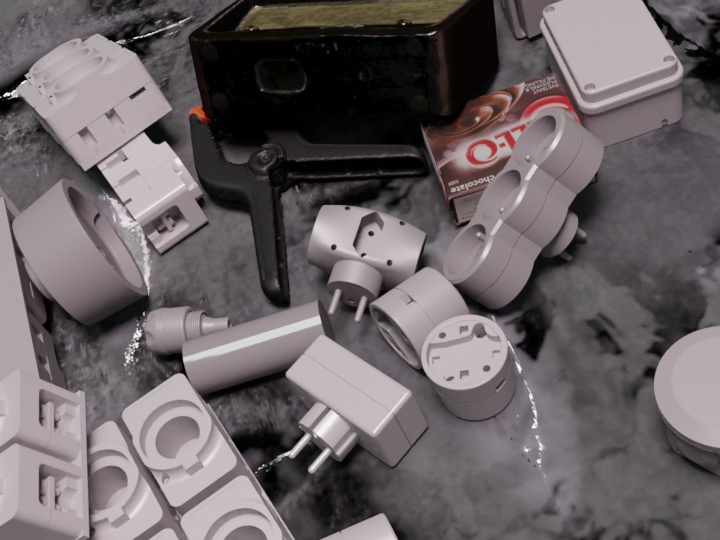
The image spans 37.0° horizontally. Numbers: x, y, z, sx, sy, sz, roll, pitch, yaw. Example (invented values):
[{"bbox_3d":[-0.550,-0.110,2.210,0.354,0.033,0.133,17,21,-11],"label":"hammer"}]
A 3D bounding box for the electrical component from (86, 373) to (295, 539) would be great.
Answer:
[{"bbox_3d":[-0.110,0.164,0.675,0.105,0.060,0.186,-35,51,-8],"label":"electrical component"}]

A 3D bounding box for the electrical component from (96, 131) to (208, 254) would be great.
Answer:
[{"bbox_3d":[-0.167,-0.067,0.876,0.056,0.050,0.089,-36,51,-8],"label":"electrical component"}]

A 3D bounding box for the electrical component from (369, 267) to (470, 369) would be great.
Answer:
[{"bbox_3d":[0.042,0.031,0.726,0.047,0.055,0.055,-37,51,-14],"label":"electrical component"}]

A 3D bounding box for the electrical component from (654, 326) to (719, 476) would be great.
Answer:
[{"bbox_3d":[0.215,0.077,0.630,0.080,0.051,0.080,-10,52,13],"label":"electrical component"}]

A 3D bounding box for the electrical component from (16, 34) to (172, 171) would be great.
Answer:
[{"bbox_3d":[-0.234,-0.151,0.925,0.089,0.061,0.150,-38,30,-10],"label":"electrical component"}]

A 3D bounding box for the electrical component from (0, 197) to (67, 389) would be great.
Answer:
[{"bbox_3d":[-0.290,0.051,0.804,0.105,0.060,0.186,-20,60,-2],"label":"electrical component"}]

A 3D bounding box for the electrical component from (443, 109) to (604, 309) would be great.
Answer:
[{"bbox_3d":[0.124,-0.033,0.738,0.138,0.074,0.052,-58,23,2],"label":"electrical component"}]

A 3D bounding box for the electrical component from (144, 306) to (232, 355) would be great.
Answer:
[{"bbox_3d":[-0.124,0.043,0.788,0.061,0.035,0.035,-6,53,12],"label":"electrical component"}]

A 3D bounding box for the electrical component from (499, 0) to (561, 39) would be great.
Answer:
[{"bbox_3d":[0.162,-0.239,0.882,0.096,0.061,0.061,-18,50,6],"label":"electrical component"}]

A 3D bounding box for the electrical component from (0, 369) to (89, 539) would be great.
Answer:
[{"bbox_3d":[-0.260,0.156,0.690,0.186,0.060,0.105,-34,46,23],"label":"electrical component"}]

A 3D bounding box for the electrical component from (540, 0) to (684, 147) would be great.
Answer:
[{"bbox_3d":[0.190,-0.158,0.814,0.078,0.057,0.113,-19,50,5],"label":"electrical component"}]

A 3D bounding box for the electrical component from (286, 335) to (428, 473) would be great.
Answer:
[{"bbox_3d":[-0.014,0.098,0.699,0.083,0.047,0.075,30,69,35],"label":"electrical component"}]

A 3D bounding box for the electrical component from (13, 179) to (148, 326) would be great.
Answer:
[{"bbox_3d":[-0.218,-0.008,0.816,0.060,0.108,0.108,-34,50,0],"label":"electrical component"}]

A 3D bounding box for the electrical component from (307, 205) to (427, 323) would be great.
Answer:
[{"bbox_3d":[0.000,0.000,0.758,0.077,0.043,0.079,16,64,6],"label":"electrical component"}]

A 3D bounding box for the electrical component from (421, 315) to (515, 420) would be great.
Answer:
[{"bbox_3d":[0.072,0.064,0.694,0.055,0.047,0.055,-10,52,13],"label":"electrical component"}]

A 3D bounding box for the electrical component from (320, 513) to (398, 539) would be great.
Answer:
[{"bbox_3d":[0.004,0.175,0.630,0.047,0.055,0.055,-26,50,-6],"label":"electrical component"}]

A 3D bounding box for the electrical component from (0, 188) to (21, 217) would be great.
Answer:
[{"bbox_3d":[-0.337,-0.043,0.925,0.081,0.042,0.063,-33,47,-7],"label":"electrical component"}]
